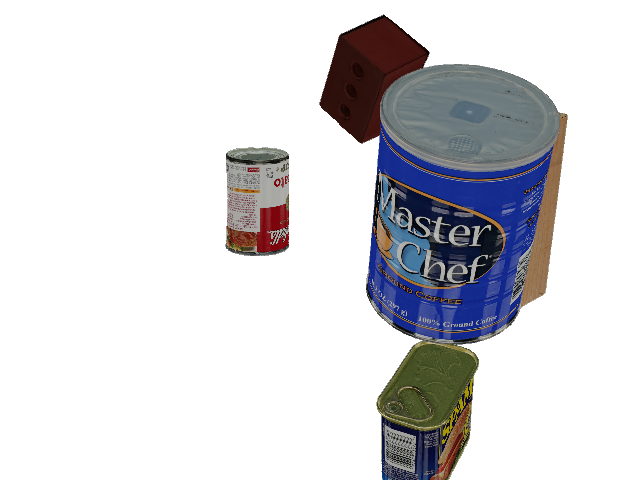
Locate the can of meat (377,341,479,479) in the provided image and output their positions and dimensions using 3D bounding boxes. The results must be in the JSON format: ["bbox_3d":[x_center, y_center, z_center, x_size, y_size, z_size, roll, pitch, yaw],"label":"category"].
[{"bbox_3d":[0.086,0.144,0.855,0.057,0.084,0.102,14,37,23],"label":"can of meat"}]

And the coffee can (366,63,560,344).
[{"bbox_3d":[0.083,-0.021,0.653,0.103,0.140,0.103,1,40,-1],"label":"coffee can"}]

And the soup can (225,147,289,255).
[{"bbox_3d":[-0.067,-0.042,1.125,0.068,0.102,0.068,1,17,0],"label":"soup can"}]

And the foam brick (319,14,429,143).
[{"bbox_3d":[0.041,-0.125,0.831,0.051,0.053,0.078,-32,-25,-33],"label":"foam brick"}]

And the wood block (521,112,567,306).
[{"bbox_3d":[0.194,-0.037,1.145,0.090,0.206,0.090,20,28,37],"label":"wood block"}]
